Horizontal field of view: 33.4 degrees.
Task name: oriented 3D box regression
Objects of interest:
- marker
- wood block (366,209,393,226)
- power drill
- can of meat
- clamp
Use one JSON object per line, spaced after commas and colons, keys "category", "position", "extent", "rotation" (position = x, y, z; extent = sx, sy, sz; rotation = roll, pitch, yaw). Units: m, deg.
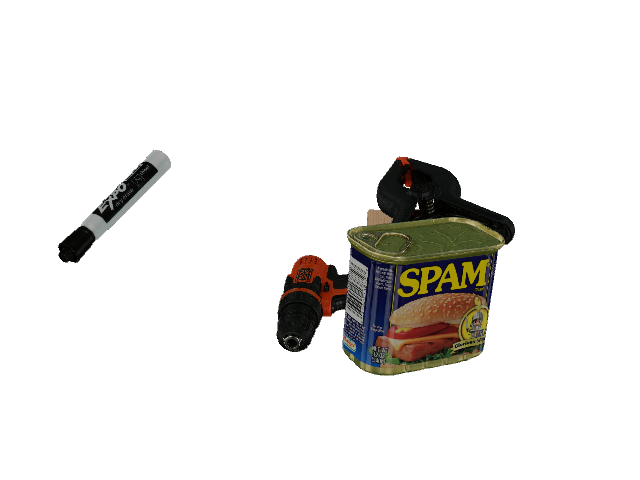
{"category": "marker", "position": [-0.157, -0.026, 0.814], "extent": [0.020, 0.020, 0.121], "rotation": [0, 40, 43]}
{"category": "wood block", "position": [0.109, 0.036, 1.582], "extent": [0.091, 0.090, 0.206], "rotation": [5, 24, 2]}
{"category": "power drill", "position": [0.045, 0.071, 1.238], "extent": [0.188, 0.057, 0.184], "rotation": [0, 27, 7]}
{"category": "can of meat", "position": [0.065, 0.036, 0.699], "extent": [0.101, 0.084, 0.058], "rotation": [-6, 23, -28]}
{"category": "clamp", "position": [0.107, -0.032, 0.982], "extent": [0.120, 0.039, 0.171], "rotation": [-2, 33, -1]}
